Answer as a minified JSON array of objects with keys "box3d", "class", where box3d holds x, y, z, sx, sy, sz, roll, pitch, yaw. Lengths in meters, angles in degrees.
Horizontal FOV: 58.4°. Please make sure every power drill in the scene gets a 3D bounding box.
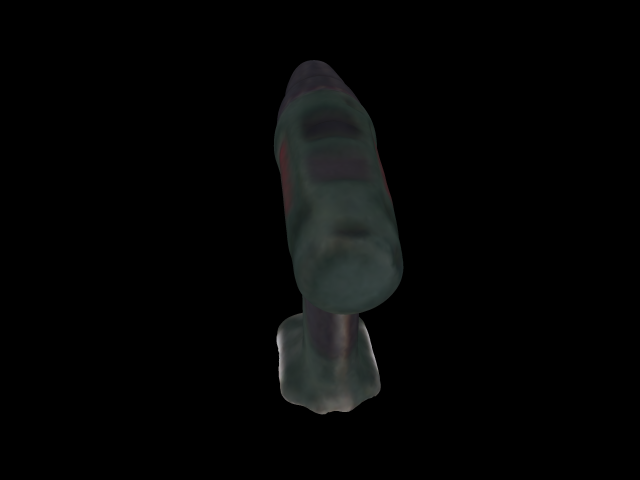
[{"box3d":[0.004,0.001,0.400,0.075,0.208,0.229,-4,29,-6],"class":"power drill"}]
